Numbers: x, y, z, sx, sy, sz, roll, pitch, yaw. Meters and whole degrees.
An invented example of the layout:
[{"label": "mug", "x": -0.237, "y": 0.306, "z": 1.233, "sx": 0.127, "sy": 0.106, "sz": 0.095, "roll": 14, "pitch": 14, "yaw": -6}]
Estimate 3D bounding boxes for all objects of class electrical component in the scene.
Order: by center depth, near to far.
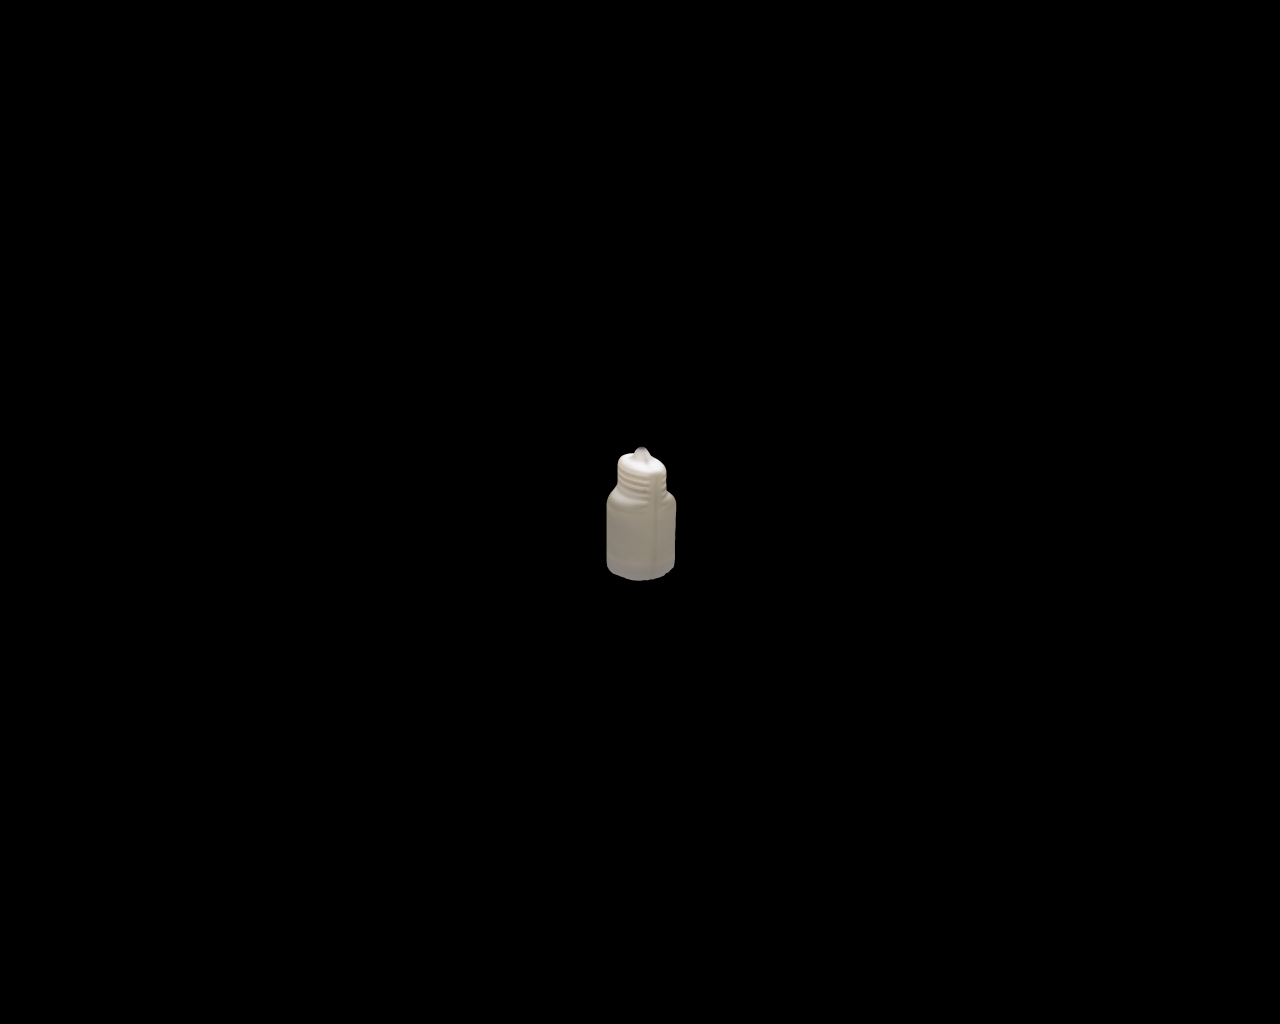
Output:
[{"label": "electrical component", "x": 0.001, "y": -0.003, "z": 0.650, "sx": 0.043, "sy": 0.080, "sz": 0.043, "roll": 0, "pitch": 22, "yaw": 0}]
